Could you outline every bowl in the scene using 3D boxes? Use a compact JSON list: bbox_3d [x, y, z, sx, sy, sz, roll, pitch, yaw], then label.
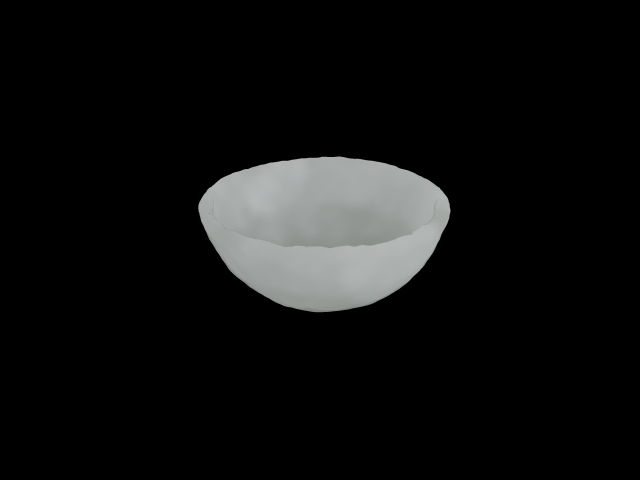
[{"bbox_3d":[0.004,0.001,0.400,0.167,0.075,0.167,0,27,0],"label":"bowl"}]
